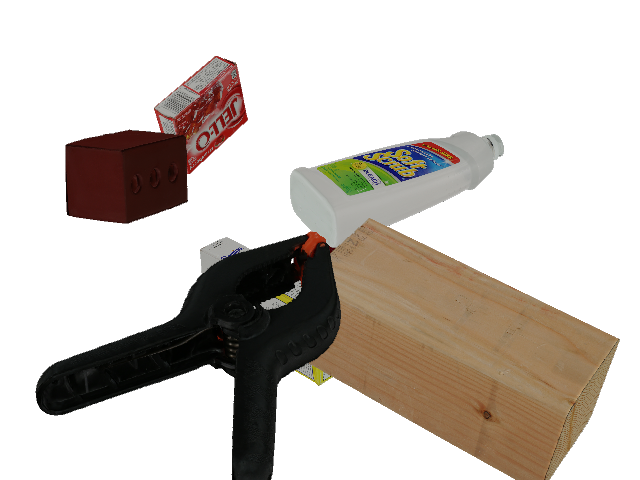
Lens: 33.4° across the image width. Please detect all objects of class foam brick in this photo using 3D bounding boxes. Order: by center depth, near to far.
[{"bbox_3d":[-0.138,-0.047,0.764,0.051,0.053,0.078,9,18,26],"label":"foam brick"}]

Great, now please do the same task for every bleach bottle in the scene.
[{"bbox_3d":[0.097,-0.074,1.215,0.250,0.068,0.103,-22,44,-23],"label":"bleach bottle"}]

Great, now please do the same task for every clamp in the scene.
[{"bbox_3d":[-0.035,0.054,0.513,0.120,0.039,0.171,31,48,25],"label":"clamp"}]

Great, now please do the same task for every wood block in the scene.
[{"bbox_3d":[0.095,0.079,0.777,0.206,0.091,0.090,27,45,23],"label":"wood block"}]

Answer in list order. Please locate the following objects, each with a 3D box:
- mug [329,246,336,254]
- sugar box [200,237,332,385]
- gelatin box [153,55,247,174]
[{"bbox_3d":[0.030,0.057,1.494,0.117,0.081,0.093,18,24,26],"label":"mug"},{"bbox_3d":[-0.051,0.071,1.112,0.048,0.093,0.176,-27,41,-36],"label":"sugar box"},{"bbox_3d":[-0.109,-0.118,0.997,0.030,0.089,0.073,30,-30,27],"label":"gelatin box"}]
